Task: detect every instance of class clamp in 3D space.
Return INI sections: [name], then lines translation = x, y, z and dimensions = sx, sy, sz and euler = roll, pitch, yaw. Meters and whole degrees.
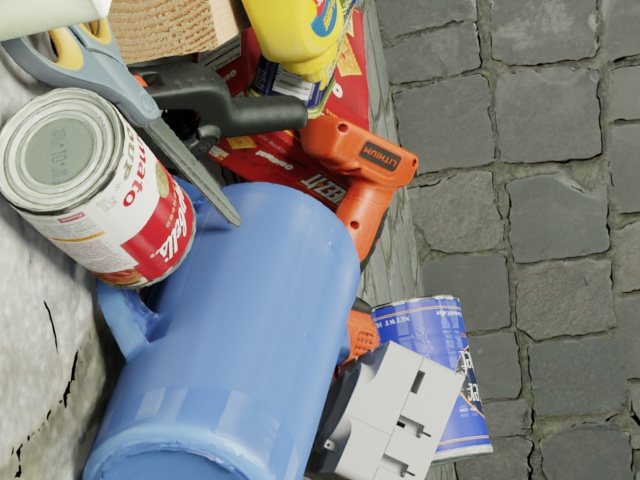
[clamp]
translation = -0.089, -0.064, 0.696
dimensions = 0.039, 0.120, 0.171
euler = 49, 17, 27

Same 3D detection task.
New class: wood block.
[wood block]
translation = -0.095, -0.173, 0.689
dimensions = 0.206, 0.090, 0.091
euler = -70, 151, -71

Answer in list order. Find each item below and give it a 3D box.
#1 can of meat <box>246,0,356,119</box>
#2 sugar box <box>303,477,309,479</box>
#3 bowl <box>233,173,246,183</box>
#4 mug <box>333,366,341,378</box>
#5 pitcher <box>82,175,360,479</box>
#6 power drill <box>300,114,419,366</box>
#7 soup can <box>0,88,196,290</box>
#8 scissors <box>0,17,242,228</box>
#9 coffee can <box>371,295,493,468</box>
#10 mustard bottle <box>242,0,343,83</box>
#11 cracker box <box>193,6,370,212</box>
[can of meat]
translation = -0.010, -0.149, 0.785
dimensions = 0.102, 0.057, 0.084
euler = -69, 177, -60
[sugar box]
translation = -0.009, 0.220, 0.860
dimensions = 0.176, 0.093, 0.048
euler = 24, 60, -78
[bowl]
translation = -0.047, -0.102, 1.021
dimensions = 0.162, 0.055, 0.162
euler = -8, 90, -80
[mug]
translation = -0.016, 0.122, 0.930
dimensions = 0.117, 0.081, 0.093
euler = 12, 70, -80
[pitcher]
translation = -0.061, 0.069, 0.628
dimensions = 0.242, 0.149, 0.145
euler = -75, 170, -59
[power drill]
translation = -0.005, 0.001, 0.828
dimensions = 0.184, 0.057, 0.187
euler = 19, 89, -45
[soup can]
translation = -0.111, -0.024, 0.537
dimensions = 0.102, 0.068, 0.068
euler = 59, 25, -64
[scissors]
translation = -0.109, -0.070, 0.571
dimensions = 0.201, 0.016, 0.096
euler = 59, 27, -17
[coffee can]
translation = 0.089, 0.130, 0.951
dimensions = 0.102, 0.103, 0.140
euler = 49, 29, -73
[mustard bottle]
translation = -0.023, -0.167, 0.658
dimensions = 0.191, 0.058, 0.096
euler = 71, 17, -54
[cracker box]
translation = -0.029, -0.144, 0.922
dimensions = 0.164, 0.072, 0.213
euler = 30, 46, -42
